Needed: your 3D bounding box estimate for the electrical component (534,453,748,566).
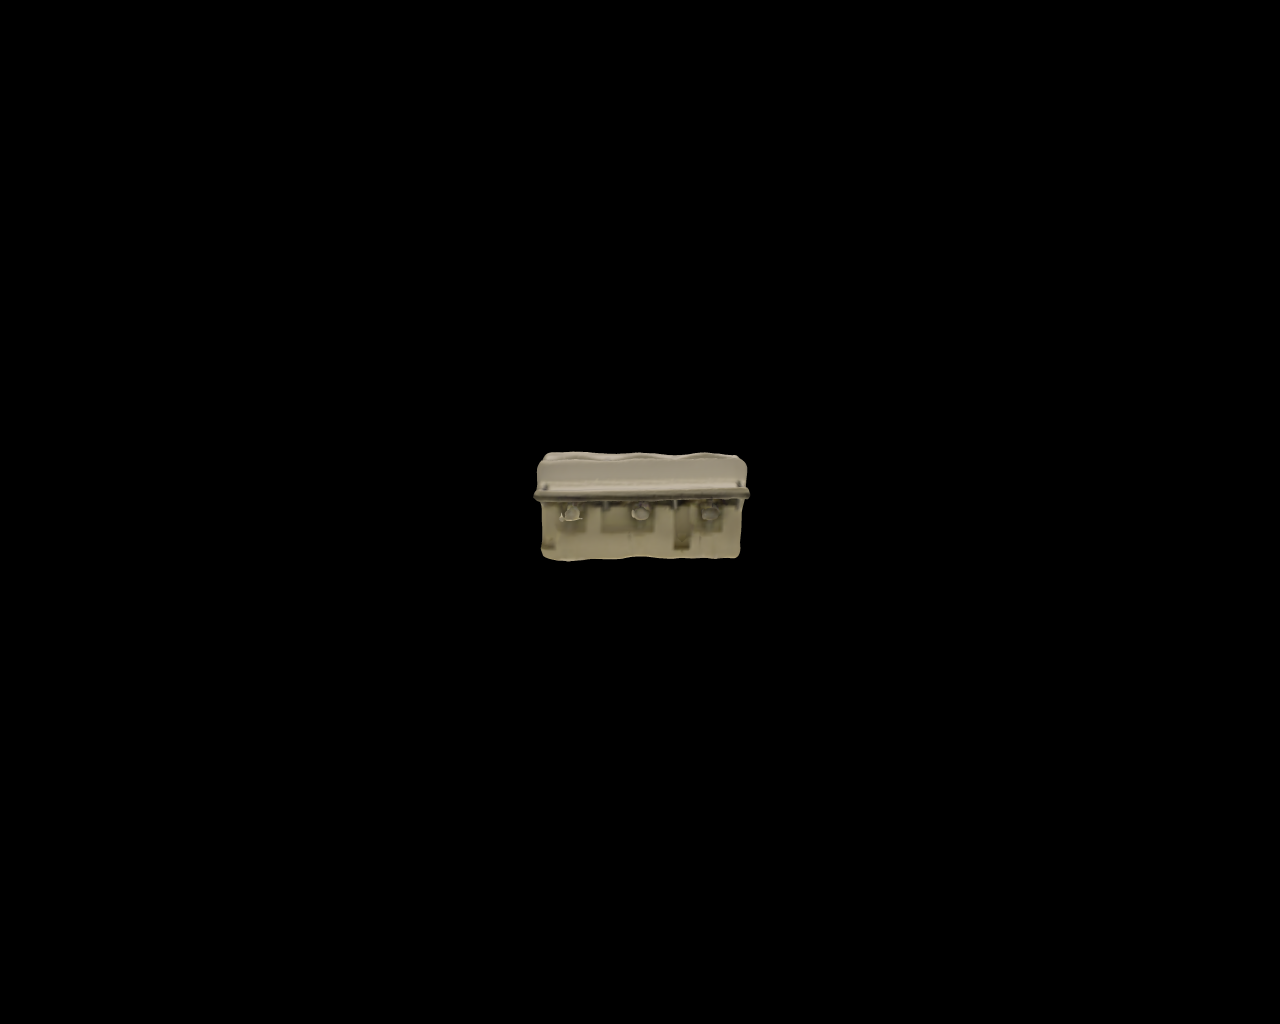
[{"bbox_3d":[0.001,-0.003,0.650,0.121,0.063,0.079,0,8,0],"label":"electrical component"}]
